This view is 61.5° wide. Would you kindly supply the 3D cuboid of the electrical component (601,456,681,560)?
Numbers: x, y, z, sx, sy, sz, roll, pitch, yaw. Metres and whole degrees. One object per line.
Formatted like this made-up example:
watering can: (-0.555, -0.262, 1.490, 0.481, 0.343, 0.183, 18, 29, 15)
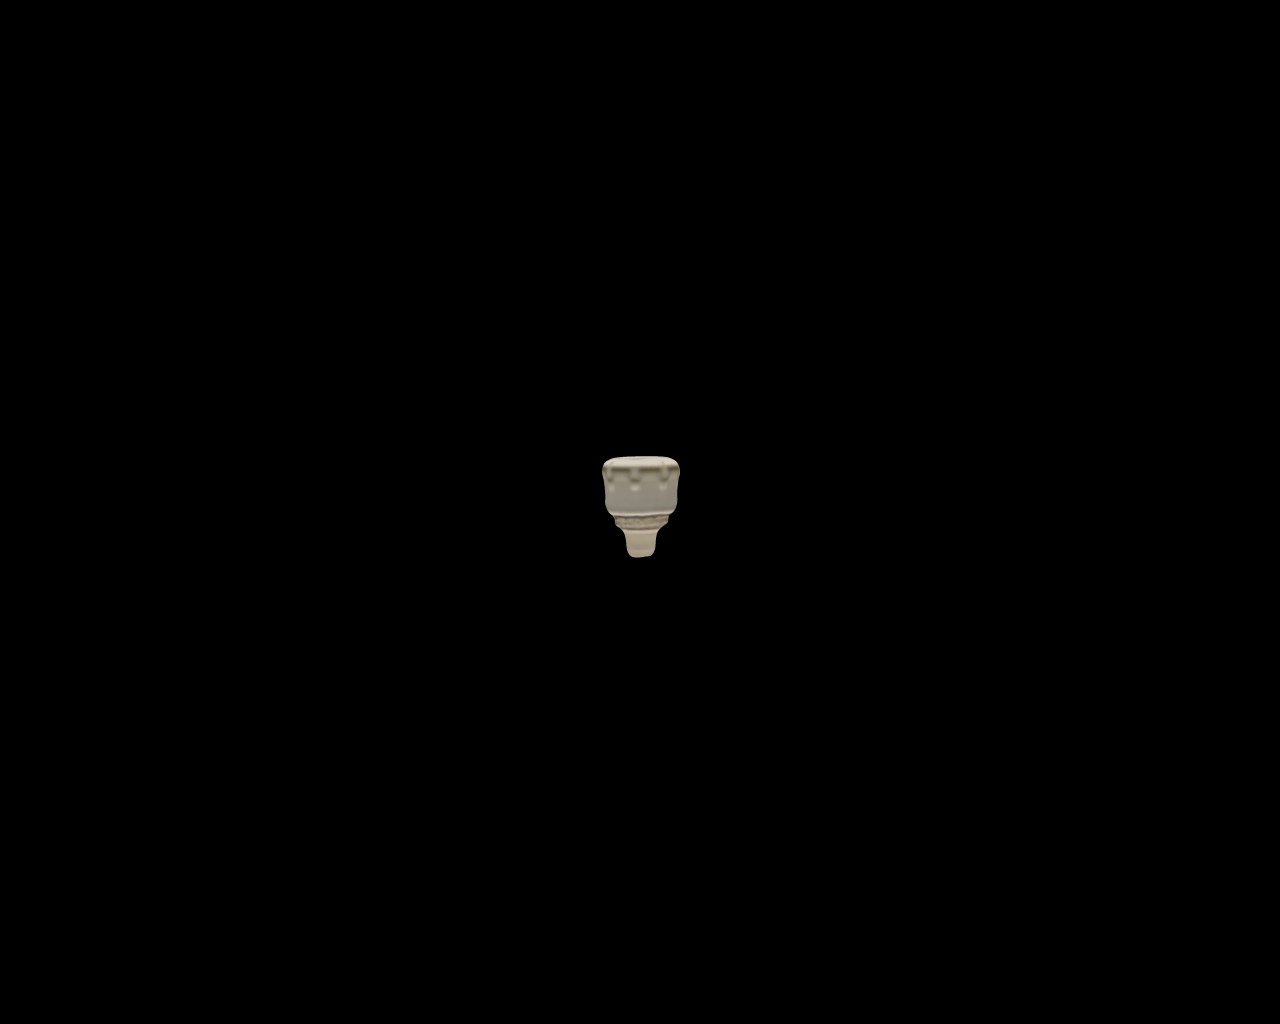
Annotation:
electrical component: (0.001, -0.003, 0.650, 0.048, 0.062, 0.048, 0, 5, 0)
